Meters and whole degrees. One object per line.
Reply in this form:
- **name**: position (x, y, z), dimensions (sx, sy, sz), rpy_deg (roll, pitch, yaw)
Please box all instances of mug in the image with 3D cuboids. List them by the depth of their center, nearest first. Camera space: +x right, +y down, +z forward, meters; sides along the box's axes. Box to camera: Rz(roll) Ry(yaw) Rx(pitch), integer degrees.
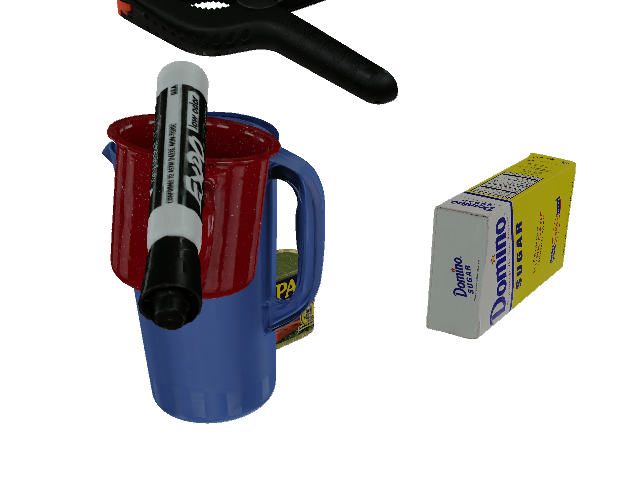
- **mug**: position (-0.069, -0.014, 0.575), dimensions (0.093, 0.081, 0.117), rpy_deg (2, 20, -15)

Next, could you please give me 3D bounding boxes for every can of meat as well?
- **can of meat**: position (-0.050, 0.064, 1.124), dimensions (0.058, 0.084, 0.101), rpy_deg (18, 26, 40)

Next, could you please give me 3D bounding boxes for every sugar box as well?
- **sugar box**: position (0.137, 0.000, 0.790), dimensions (0.048, 0.093, 0.175), rpy_deg (12, 23, 27)

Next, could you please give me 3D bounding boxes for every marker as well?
- **marker**: position (-0.047, -0.018, 0.352), dimensions (0.020, 0.020, 0.121), rpy_deg (0, 43, -5)

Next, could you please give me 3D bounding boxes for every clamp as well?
- **clamp**: position (-0.039, -0.155, 0.743), dimensions (0.210, 0.164, 0.036), rpy_deg (0, -42, -3)

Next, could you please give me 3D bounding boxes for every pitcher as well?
- **pitcher**: position (-0.085, 0.025, 0.874), dimensions (0.144, 0.243, 0.149), rpy_deg (-12, 26, -21)
